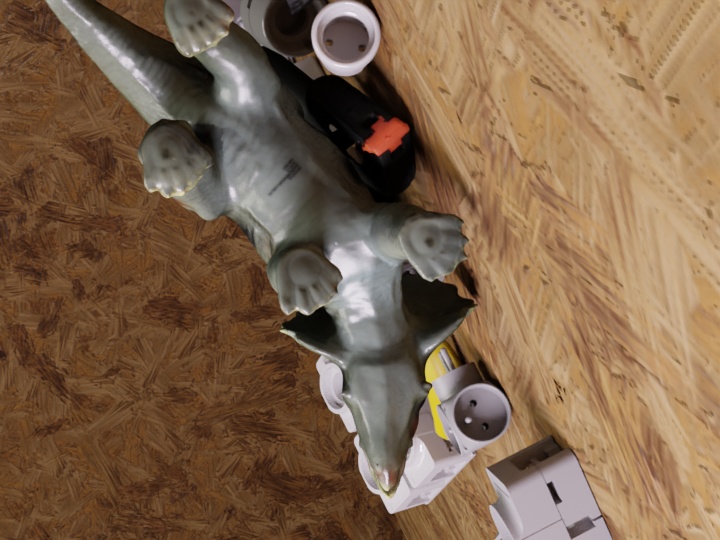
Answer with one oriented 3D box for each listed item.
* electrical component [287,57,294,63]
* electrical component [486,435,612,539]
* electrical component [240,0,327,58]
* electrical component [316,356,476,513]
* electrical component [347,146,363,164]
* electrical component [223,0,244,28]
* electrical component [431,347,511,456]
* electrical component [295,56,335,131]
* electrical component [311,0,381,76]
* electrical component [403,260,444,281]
[{"bbox_3d":[-0.097,-0.196,1.023,0.061,0.062,0.096,60,172,36],"label":"electrical component"},{"bbox_3d":[0.120,0.161,0.680,0.089,0.056,0.050,65,174,-8],"label":"electrical component"},{"bbox_3d":[-0.052,-0.180,0.759,0.047,0.055,0.055,47,162,58],"label":"electrical component"},{"bbox_3d":[0.029,0.143,1.113,0.186,0.060,0.105,61,140,27],"label":"electrical component"},{"bbox_3d":[-0.020,-0.066,0.911,0.053,0.059,0.095,63,173,16],"label":"electrical component"},{"bbox_3d":[-0.082,-0.198,0.844,0.064,0.081,0.042,39,160,-13],"label":"electrical component"},{"bbox_3d":[0.079,0.096,0.812,0.079,0.044,0.077,63,174,12],"label":"electrical component"},{"bbox_3d":[-0.057,-0.127,0.897,0.065,0.077,0.047,62,173,22],"label":"electrical component"},{"bbox_3d":[-0.008,-0.136,0.642,0.046,0.040,0.040,-158,43,-89],"label":"electrical component"},{"bbox_3d":[0.028,0.001,0.827,0.055,0.050,0.089,63,174,14],"label":"electrical component"}]
